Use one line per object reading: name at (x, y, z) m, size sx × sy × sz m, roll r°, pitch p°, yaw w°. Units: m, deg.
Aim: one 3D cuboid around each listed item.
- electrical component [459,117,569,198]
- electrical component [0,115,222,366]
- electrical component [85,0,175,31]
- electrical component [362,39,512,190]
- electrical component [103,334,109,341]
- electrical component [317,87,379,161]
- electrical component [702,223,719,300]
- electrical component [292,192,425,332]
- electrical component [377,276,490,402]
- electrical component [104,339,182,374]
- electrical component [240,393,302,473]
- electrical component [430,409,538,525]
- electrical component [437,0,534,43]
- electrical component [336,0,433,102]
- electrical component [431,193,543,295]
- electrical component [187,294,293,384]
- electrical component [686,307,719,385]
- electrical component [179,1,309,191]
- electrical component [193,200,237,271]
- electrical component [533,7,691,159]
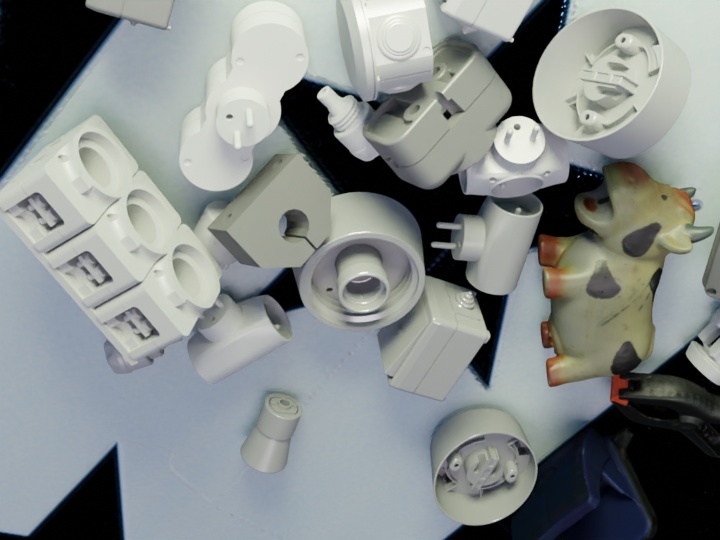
electrical component at (0.114, -0.087, 0.791) m, size 0.077 × 0.044 × 0.079 m, roll -7°, pitch 164°, yaw -3°
electrical component at (-0.170, -0.023, 0.756) m, size 0.062 × 0.089 × 0.150 m, roll -27°, pitch 113°, yaw 25°
electrical component at (-0.140, -0.198, 0.670) m, size 0.061 × 0.061 × 0.096 m, roll 13°, pitch 124°, yaw -17°
electrical component at (0.057, -0.106, 0.758) m, size 0.095 × 0.054 × 0.059 m, roll -49°, pitch 124°, yaw -7°
electrical component at (-0.175, 0.028, 0.848) m, size 0.055 × 0.047 × 0.055 m, roll -4°, pitch 128°, yaw -5°
electrical component at (-0.006, -0.109, 0.777) m, size 0.035 × 0.035 × 0.061 m, roll -38°, pitch 121°, yaw 19°
electrical component at (0.325, -0.026, 0.856) m, size 0.078 × 0.057 × 0.113 m, roll 17°, pitch 129°, yaw 17°
electrical component at (0.000, 0.000, 0.844) m, size 0.108 × 0.060 × 0.108 m, roll -4°, pitch 128°, yaw -5°
electrical component at (0.060, 0.051, 0.892) m, size 0.061 × 0.061 × 0.096 m, roll 18°, pitch 123°, yaw -21°
electrical component at (-0.177, 0.062, 0.883) m, size 0.061 × 0.035 × 0.035 m, roll -18°, pitch 128°, yaw 2°
electrical component at (-0.077, 0.142, 0.956) m, size 0.044 × 0.044 × 0.065 m, roll 13°, pitch 120°, yaw -17°
electrical component at (0.113, 0.180, 0.997) m, size 0.099 × 0.064 × 0.099 m, roll -4°, pitch 128°, yaw -5°
electrical component at (0.083, -0.199, 0.703) m, size 0.061 × 0.061 × 0.096 m, roll 18°, pitch 123°, yaw -21°
electrical component at (0.015, -0.156, 0.716) m, size 0.051 × 0.080 × 0.080 m, roll -12°, pitch 128°, yaw -5°
electrical component at (0.096, -0.025, 0.851) m, size 0.079 × 0.043 × 0.077 m, roll 5°, pitch 126°, yaw -11°
electrical component at (-0.108, 0.046, 0.874) m, size 0.077 × 0.044 × 0.079 m, roll -30°, pitch 126°, yaw 14°
electrical component at (0.325, 0.069, 0.956) m, size 0.066 × 0.048 × 0.055 m, roll 31°, pitch 110°, yaw -28°
electrical component at (-0.081, -0.110, 0.740) m, size 0.052 × 0.073 × 0.138 m, roll 20°, pitch 122°, yaw -22°
electrical component at (-0.112, -0.018, 0.827) m, size 0.040 × 0.040 × 0.078 m, roll 20°, pitch 122°, yaw -22°
electrical component at (0.177, -0.129, 0.751) m, size 0.064 × 0.099 × 0.099 m, roll 23°, pitch 121°, yaw -31°
